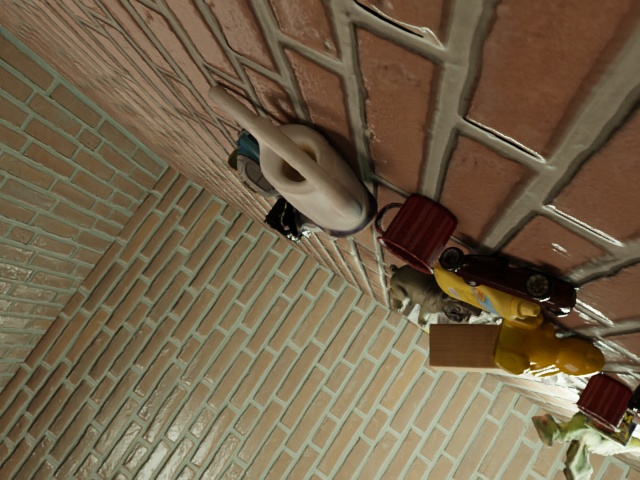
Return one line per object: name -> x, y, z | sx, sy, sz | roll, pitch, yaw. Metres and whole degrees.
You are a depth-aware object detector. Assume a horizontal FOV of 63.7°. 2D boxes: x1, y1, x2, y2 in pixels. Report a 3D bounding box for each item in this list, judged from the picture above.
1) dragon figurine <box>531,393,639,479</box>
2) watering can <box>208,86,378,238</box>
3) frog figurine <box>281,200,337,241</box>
dragon figurine -> 0.746, 0.576, 1.418 | 0.408, 0.245, 0.122 | 38, 167, -12
watering can -> -0.037, -0.121, 0.789 | 0.353, 0.104, 0.221 | 45, -178, 41
frog figurine -> 0.004, -0.058, 1.156 | 0.160, 0.123, 0.137 | -2, 179, -25
